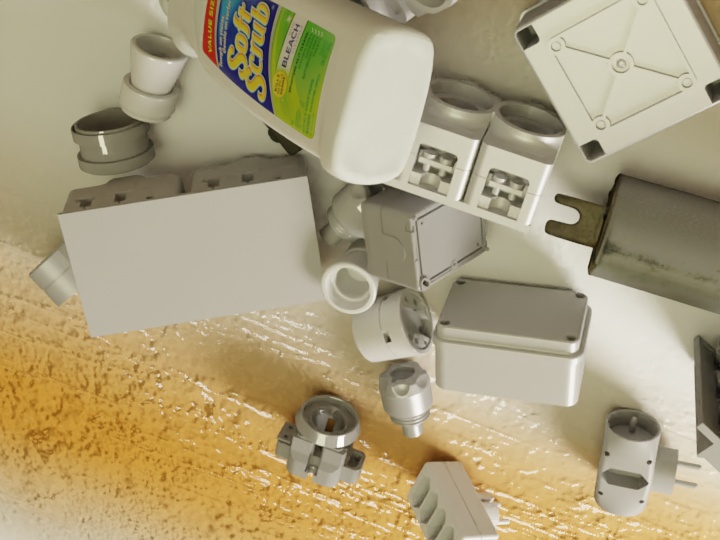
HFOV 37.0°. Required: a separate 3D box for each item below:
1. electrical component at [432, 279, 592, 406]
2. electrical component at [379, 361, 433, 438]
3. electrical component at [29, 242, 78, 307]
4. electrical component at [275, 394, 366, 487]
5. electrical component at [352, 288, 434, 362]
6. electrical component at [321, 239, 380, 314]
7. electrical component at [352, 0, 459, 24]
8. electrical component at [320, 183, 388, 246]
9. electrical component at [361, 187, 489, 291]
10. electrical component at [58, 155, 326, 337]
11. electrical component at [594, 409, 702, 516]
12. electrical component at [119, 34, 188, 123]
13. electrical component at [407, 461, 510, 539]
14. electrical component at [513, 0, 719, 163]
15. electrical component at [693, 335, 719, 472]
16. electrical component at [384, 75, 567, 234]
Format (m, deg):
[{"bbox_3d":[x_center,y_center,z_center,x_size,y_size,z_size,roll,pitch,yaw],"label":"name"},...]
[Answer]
[{"bbox_3d":[0.117,0.053,0.828,0.113,0.078,0.057,6,122,15],"label":"electrical component"},{"bbox_3d":[0.040,0.112,0.906,0.043,0.043,0.062,-1,119,19],"label":"electrical component"},{"bbox_3d":[-0.215,-0.008,0.920,0.138,0.052,0.073,-36,102,30],"label":"electrical component"},{"bbox_3d":[-0.032,0.147,0.942,0.078,0.058,0.057,19,125,8],"label":"electrical component"},{"bbox_3d":[0.026,0.046,0.869,0.047,0.055,0.055,-16,112,29],"label":"electrical component"},{"bbox_3d":[0.000,0.000,0.845,0.044,0.065,0.044,8,119,15],"label":"electrical component"},{"bbox_3d":[0.019,-0.210,0.665,0.105,0.060,0.186,55,159,-15],"label":"electrical component"},{"bbox_3d":[-0.005,-0.042,0.837,0.043,0.043,0.062,45,123,-8],"label":"electrical component"},{"bbox_3d":[0.051,-0.035,0.801,0.061,0.096,0.061,18,126,41],"label":"electrical component"},{"bbox_3d":[-0.128,-0.022,0.845,0.186,0.060,0.105,-9,117,-2],"label":"electrical component"},{"bbox_3d":[0.233,0.159,0.866,0.079,0.043,0.077,9,120,14],"label":"electrical component"},{"bbox_3d":[-0.160,-0.148,0.830,0.045,0.045,0.055,24,123,5],"label":"electrical component"},{"bbox_3d":[0.095,0.211,0.930,0.076,0.083,0.047,4,128,-28],"label":"electrical component"},{"bbox_3d":[0.175,-0.144,0.712,0.109,0.056,0.108,-25,107,28],"label":"electrical component"},{"bbox_3d":[0.280,0.096,0.771,0.079,0.121,0.063,43,119,-7],"label":"electrical component"},{"bbox_3d":[0.064,-0.095,0.757,0.150,0.089,0.061,20,122,7],"label":"electrical component"}]
